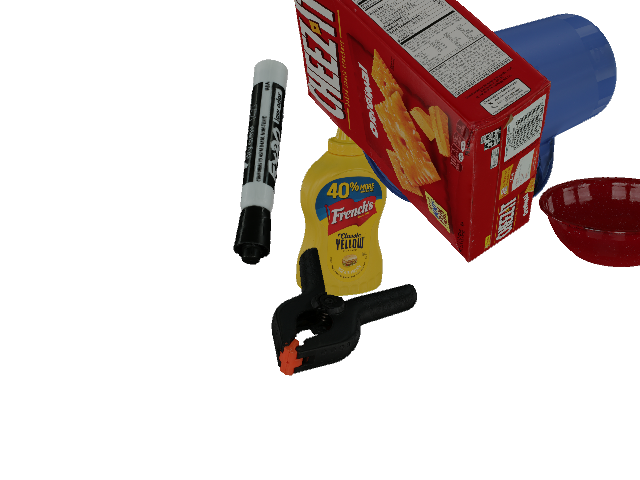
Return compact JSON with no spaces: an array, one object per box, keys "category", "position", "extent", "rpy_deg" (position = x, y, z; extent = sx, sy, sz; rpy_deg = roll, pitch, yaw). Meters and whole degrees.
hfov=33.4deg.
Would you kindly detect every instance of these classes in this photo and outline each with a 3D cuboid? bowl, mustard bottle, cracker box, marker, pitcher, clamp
[{"category":"bowl","position":[0.309,-0.015,1.111],"extent":[0.162,0.055,0.162],"rpy_deg":[-3,23,1]},{"category":"mustard bottle","position":[0.025,-0.037,1.173],"extent":[0.096,0.192,0.058],"rpy_deg":[-4,19,-20]},{"category":"cracker box","position":[0.067,-0.110,0.788],"extent":[0.072,0.214,0.164],"rpy_deg":[-34,-29,-15]},{"category":"marker","position":[-0.031,-0.043,0.570],"extent":[0.020,0.121,0.020],"rpy_deg":[3,-28,2]},{"category":"pitcher","position":[0.166,-0.123,1.004],"extent":[0.242,0.149,0.145],"rpy_deg":[-23,46,-30]},{"category":"clamp","position":[0.000,0.061,0.975],"extent":[0.120,0.039,0.171],"rpy_deg":[21,32,27]}]
